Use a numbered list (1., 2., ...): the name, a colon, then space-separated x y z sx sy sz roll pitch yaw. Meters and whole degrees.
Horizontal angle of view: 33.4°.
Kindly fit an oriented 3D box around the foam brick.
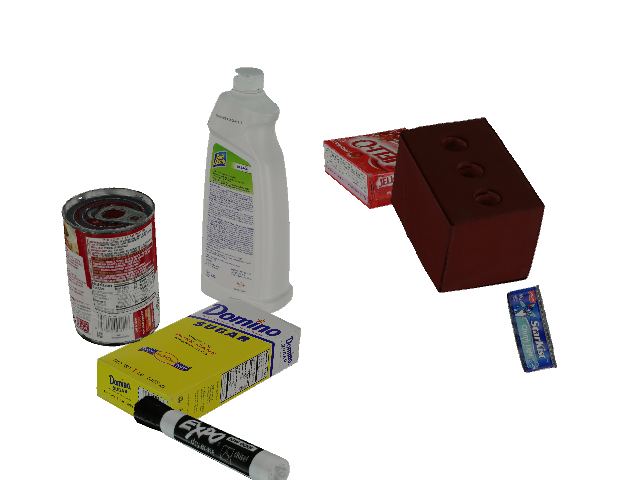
1. foam brick: 0.076 -0.019 0.568 0.053 0.051 0.078 -10 46 -16

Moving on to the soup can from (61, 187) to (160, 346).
1. soup can: -0.156 0.020 0.807 0.068 0.102 0.068 1 29 -1

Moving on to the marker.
1. marker: -0.069 0.119 0.640 0.121 0.020 0.020 16 10 38

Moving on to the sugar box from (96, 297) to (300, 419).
1. sugar box: -0.107 0.109 0.974 0.093 0.048 0.175 22 31 31

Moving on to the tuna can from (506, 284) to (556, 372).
1. tuna can: 0.215 0.090 1.087 0.034 0.086 0.086 -13 -3 12

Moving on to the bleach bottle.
1. bleach bottle: -0.073 -0.054 1.120 0.103 0.251 0.068 16 26 25

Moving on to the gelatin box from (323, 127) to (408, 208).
1. gelatin box: 0.052 -0.058 0.820 0.073 0.030 0.089 -11 25 -19
